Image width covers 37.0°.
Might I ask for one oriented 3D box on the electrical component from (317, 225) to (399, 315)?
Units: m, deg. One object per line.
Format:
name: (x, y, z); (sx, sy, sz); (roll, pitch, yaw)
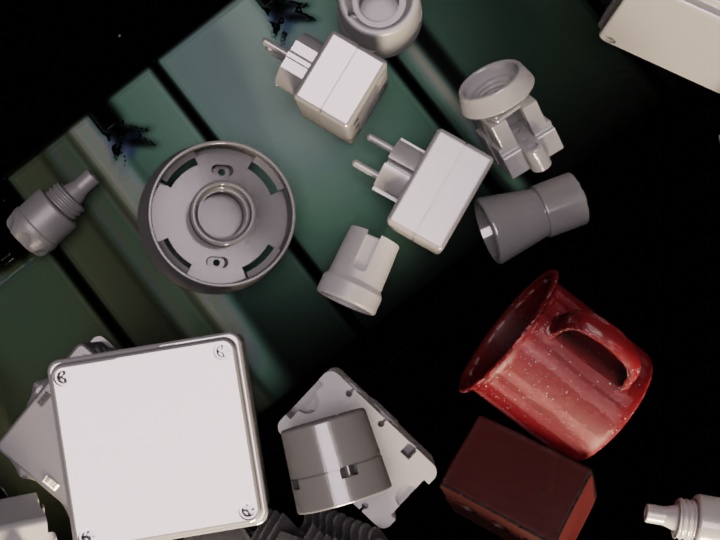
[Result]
electrical component: (0.000, 0.000, 0.676); (0.040, 0.040, 0.046); (24, 83, 3)

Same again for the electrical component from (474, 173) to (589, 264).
electrical component: (0.109, -0.035, 0.672); (0.065, 0.044, 0.044); (-20, 87, -4)

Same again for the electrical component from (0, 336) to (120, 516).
electrical component: (-0.163, 0.102, 0.672); (0.100, 0.048, 0.099); (39, 90, 3)

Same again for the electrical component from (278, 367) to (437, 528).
electrical component: (-0.001, 0.107, 0.662); (0.089, 0.055, 0.050); (43, 90, 3)

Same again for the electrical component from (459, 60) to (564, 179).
electrical component: (0.091, -0.095, 0.661); (0.048, 0.066, 0.055); (-32, 120, 1)

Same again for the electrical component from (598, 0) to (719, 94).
electrical component: (0.210, -0.156, 0.639); (0.109, 0.108, 0.056); (25, 86, 3)

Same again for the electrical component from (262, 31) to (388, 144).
electrical component: (-0.027, -0.121, 0.667); (0.077, 0.065, 0.047); (31, 89, 3)

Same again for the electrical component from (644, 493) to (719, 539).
electrical component: (0.207, 0.155, 0.665); (0.061, 0.035, 0.035); (9, 88, 5)

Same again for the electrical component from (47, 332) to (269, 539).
electrical component: (-0.113, 0.096, 0.617); (0.109, 0.056, 0.108); (-9, 88, -2)

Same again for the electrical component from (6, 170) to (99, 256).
electrical component: (-0.193, -0.039, 0.686); (0.061, 0.035, 0.035); (-43, 87, -2)

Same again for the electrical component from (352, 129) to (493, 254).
electrical component: (0.033, -0.057, 0.672); (0.077, 0.047, 0.065); (30, 89, 3)

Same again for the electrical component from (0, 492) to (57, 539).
electrical component: (-0.215, 0.200, 0.647); (0.063, 0.079, 0.121); (-7, 107, -25)

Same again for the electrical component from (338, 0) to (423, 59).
electrical component: (0.012, -0.166, 0.677); (0.055, 0.047, 0.055); (0, 88, 2)

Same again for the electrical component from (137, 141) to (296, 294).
electrical component: (-0.090, -0.034, 0.679); (0.099, 0.064, 0.099); (0, 89, -12)

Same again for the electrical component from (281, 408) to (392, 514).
electrical component: (-0.015, 0.107, 0.607); (0.055, 0.055, 0.047); (-16, 84, 1)
